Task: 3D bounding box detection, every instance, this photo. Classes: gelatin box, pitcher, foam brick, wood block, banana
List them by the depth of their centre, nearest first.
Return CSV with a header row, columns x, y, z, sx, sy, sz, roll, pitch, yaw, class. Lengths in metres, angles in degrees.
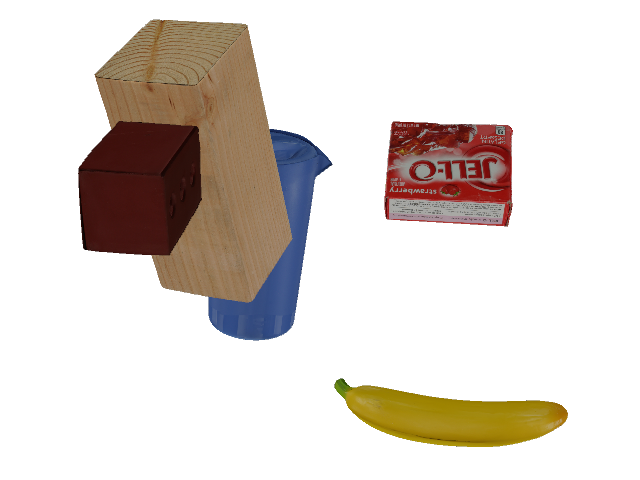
x,y,z,sx,sy,sz,roll,pitch,yaw,class
-0.105,-0.032,0.629,0.051,0.053,0.078,6,29,7,foam brick
0.092,-0.049,0.765,0.089,0.073,0.030,3,-36,7,gelatin box
-0.095,-0.061,0.852,0.090,0.206,0.090,8,42,23,wood block
0.107,0.141,0.879,0.198,0.037,0.069,8,29,5,banana
-0.087,-0.007,1.287,0.149,0.243,0.144,19,26,28,pitcher
